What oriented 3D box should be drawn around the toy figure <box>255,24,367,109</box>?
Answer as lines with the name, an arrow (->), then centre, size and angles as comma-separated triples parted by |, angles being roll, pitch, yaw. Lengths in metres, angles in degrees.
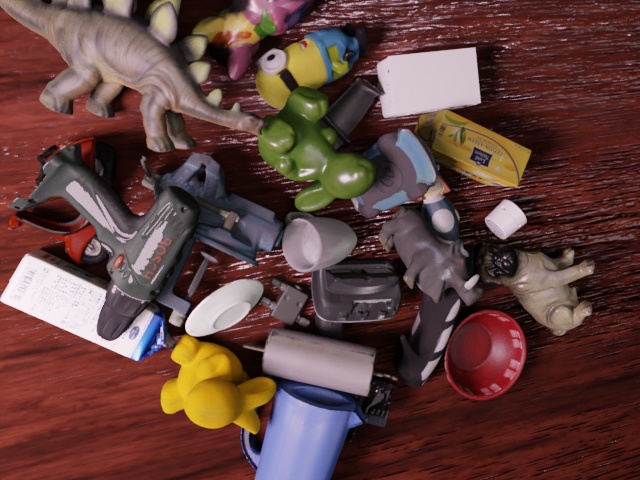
toy figure -> -0.013, -0.264, 0.815 | 0.180, 0.082, 0.089 | -26, 103, -14

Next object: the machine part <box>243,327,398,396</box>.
machine part -> 0.000, 0.188, 0.836 | 0.243, 0.079, 0.079 | 10, 94, 6

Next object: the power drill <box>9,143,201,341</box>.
power drill -> -0.281, -0.003, 0.687 | 0.207, 0.086, 0.232 | 42, 101, -6

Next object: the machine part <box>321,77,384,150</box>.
machine part -> 0.036, -0.203, 0.857 | 0.139, 0.039, 0.084 | -46, 100, -5

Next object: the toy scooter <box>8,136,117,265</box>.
toy scooter -> -0.359, -0.057, 0.749 | 0.135, 0.075, 0.183 | 6, 99, -14

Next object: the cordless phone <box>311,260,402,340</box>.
cordless phone -> 0.058, 0.128, 0.887 | 0.147, 0.089, 0.184 | -1, 107, -15

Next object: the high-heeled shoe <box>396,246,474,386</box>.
high-heeled shoe -> 0.212, 0.137, 0.932 | 0.249, 0.086, 0.145 | -47, 134, -20

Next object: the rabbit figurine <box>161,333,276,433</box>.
rabbit figurine -> -0.153, 0.228, 0.783 | 0.162, 0.173, 0.122 | 26, 85, -12

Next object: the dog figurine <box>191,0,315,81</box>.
dog figurine -> -0.076, -0.328, 0.746 | 0.108, 0.192, 0.219 | 43, 69, -21

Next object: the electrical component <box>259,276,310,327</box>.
electrical component -> -0.050, 0.102, 0.874 | 0.094, 0.021, 0.063 | 32, 87, -15

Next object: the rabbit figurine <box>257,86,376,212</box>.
rabbit figurine -> -0.003, -0.108, 0.787 | 0.170, 0.159, 0.121 | 34, 55, 11

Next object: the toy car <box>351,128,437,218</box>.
toy car -> 0.119, -0.106, 0.849 | 0.103, 0.162, 0.109 | -28, 86, -49

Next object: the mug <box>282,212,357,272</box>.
mug -> -0.002, -0.003, 0.845 | 0.107, 0.110, 0.080 | -4, 130, -46

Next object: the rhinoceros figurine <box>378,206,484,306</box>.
rhinoceros figurine -> 0.177, 0.030, 0.861 | 0.112, 0.073, 0.190 | -39, 70, 1

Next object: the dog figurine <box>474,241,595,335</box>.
dog figurine -> 0.363, 0.089, 0.955 | 0.191, 0.121, 0.172 | 0, 93, -1

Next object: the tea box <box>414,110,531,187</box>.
tea box -> 0.245, -0.148, 0.887 | 0.169, 0.098, 0.068 | 21, 91, -18

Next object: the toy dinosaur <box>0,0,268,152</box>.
toy dinosaur -> -0.282, -0.254, 0.708 | 0.472, 0.105, 0.198 | 23, 105, 2

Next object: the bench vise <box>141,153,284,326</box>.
bench vise -> -0.181, 0.003, 0.781 | 0.223, 0.129, 0.240 | 26, 85, -13

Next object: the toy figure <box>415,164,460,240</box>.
toy figure -> 0.195, -0.062, 0.904 | 0.064, 0.058, 0.154 | -23, 100, -28

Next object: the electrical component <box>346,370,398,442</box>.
electrical component -> 0.082, 0.281, 0.902 | 0.048, 0.075, 0.119 | 17, 88, -16
